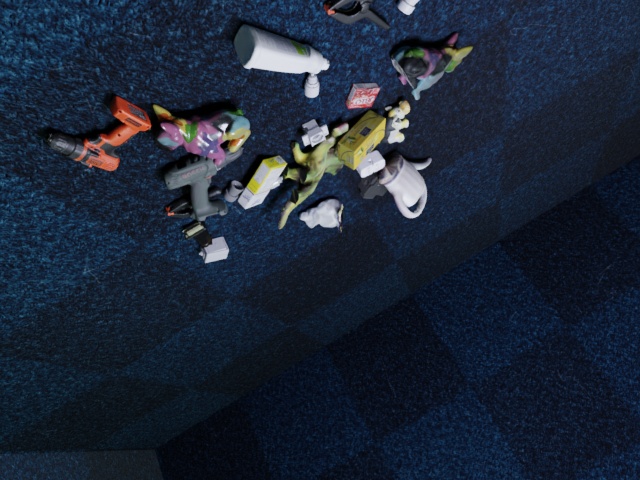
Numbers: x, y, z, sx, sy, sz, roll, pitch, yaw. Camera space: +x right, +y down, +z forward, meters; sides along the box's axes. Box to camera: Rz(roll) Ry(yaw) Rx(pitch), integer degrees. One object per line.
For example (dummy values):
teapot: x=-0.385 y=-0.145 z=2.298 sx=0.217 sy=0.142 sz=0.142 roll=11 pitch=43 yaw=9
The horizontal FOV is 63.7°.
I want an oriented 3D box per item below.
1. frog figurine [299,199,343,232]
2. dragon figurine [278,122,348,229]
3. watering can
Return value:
frog figurine: x=0.006 y=-0.097 z=1.933 sx=0.159 sy=0.124 sz=0.135 roll=6 pitch=162 yaw=9
dragon figurine: x=-0.007 y=-0.215 z=1.675 sx=0.245 sy=0.124 sz=0.401 roll=-20 pitch=147 yaw=-38
watering can: x=0.322 y=-0.240 z=1.904 sx=0.222 sy=0.356 sz=0.103 roll=41 pitch=137 yaw=-25
